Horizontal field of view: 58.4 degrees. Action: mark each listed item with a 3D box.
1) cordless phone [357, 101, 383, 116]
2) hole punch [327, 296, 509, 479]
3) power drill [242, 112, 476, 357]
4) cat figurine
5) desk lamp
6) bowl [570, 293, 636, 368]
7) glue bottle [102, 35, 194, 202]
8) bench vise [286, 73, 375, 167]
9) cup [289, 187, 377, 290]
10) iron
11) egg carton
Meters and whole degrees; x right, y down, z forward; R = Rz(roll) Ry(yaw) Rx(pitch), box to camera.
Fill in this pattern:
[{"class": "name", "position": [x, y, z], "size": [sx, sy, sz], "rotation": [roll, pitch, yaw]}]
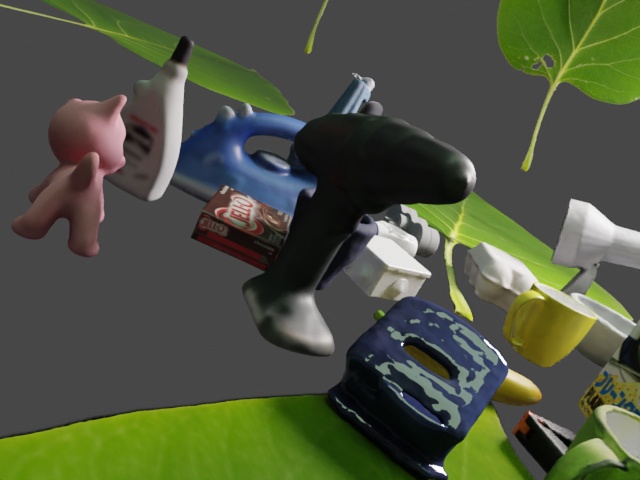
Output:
[{"class": "cordless phone", "position": [0.042, -0.195, 1.112], "size": [0.094, 0.185, 0.148], "rotation": [36, 18, 25]}, {"class": "hole punch", "position": [0.078, 0.106, 0.437], "size": [0.108, 0.091, 0.101], "rotation": [34, 18, 20]}, {"class": "power drill", "position": [0.017, -0.012, 0.484], "size": [0.076, 0.208, 0.229], "rotation": [19, 19, -30]}, {"class": "cat figurine", "position": [-0.193, -0.067, 0.470], "size": [0.067, 0.117, 0.127], "rotation": [20, 19, -27]}, {"class": "desk lamp", "position": [0.486, 0.058, 1.020], "size": [0.203, 0.213, 0.118], "rotation": [33, 17, 16]}, {"class": "bowl", "position": [0.458, 0.160, 0.918], "size": [0.167, 0.074, 0.167], "rotation": [26, 17, -8]}, {"class": "glue bottle", "position": [-0.172, -0.131, 0.598], "size": [0.078, 0.173, 0.037], "rotation": [29, 16, 2]}, {"class": "bench vise", "position": [0.027, -0.166, 0.939], "size": [0.121, 0.219, 0.207], "rotation": [27, 16, -5]}, {"class": "cup", "position": [0.006, 0.002, 0.625], "size": [0.091, 0.095, 0.118], "rotation": [32, 17, 12]}, {"class": "iron", "position": [-0.067, -0.102, 0.735], "size": [0.259, 0.141, 0.118], "rotation": [19, 19, -28]}, {"class": "egg carton", "position": [0.301, 0.063, 0.963], "size": [0.107, 0.069, 0.150], "rotation": [26, 17, -6]}]
